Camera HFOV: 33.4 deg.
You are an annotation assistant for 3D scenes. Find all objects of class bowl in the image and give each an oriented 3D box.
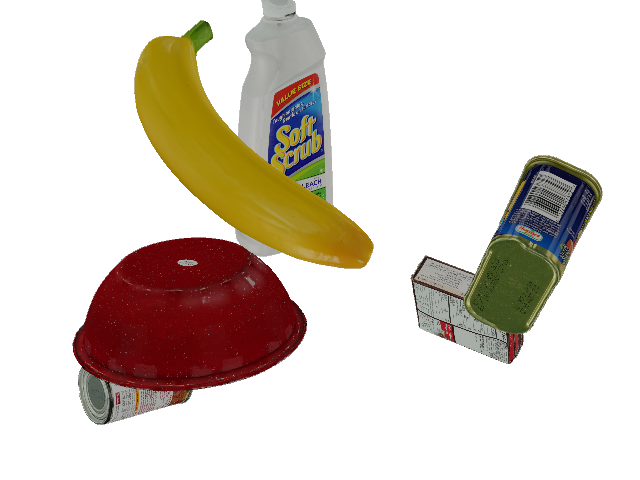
[{"bbox_3d":[-0.090,0.040,0.730,0.162,0.055,0.162,-2,22,1],"label":"bowl"}]

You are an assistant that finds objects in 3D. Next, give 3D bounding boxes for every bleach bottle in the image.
[{"bbox_3d":[-0.041,-0.114,1.037,0.102,0.251,0.068,-16,31,-22],"label":"bleach bottle"}]

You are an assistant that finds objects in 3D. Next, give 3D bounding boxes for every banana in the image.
[{"bbox_3d":[-0.049,-0.052,0.551,0.069,0.198,0.037,-24,-33,-17],"label":"banana"}]

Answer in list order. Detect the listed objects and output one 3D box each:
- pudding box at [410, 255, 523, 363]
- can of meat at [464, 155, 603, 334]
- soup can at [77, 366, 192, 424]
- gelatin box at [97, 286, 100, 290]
[{"bbox_3d":[0.153,0.072,1.104,0.114,0.039,0.090,19,-34,26],"label":"pudding box"},{"bbox_3d":[0.146,0.006,0.744,0.057,0.083,0.102,27,-37,10],"label":"can of meat"},{"bbox_3d":[-0.195,0.150,1.126,0.102,0.068,0.069,-10,7,-40],"label":"soup can"},{"bbox_3d":[-0.143,0.047,0.958,0.089,0.030,0.073,9,21,18],"label":"gelatin box"}]
